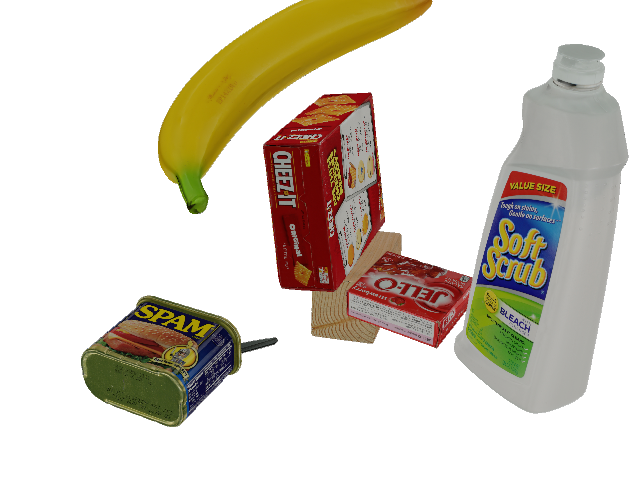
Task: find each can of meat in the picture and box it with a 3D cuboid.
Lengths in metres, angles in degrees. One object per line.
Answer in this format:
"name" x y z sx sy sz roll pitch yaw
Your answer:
"can of meat" -0.128 0.096 0.856 0.102 0.057 0.083 15 33 23

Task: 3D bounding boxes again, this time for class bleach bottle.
"bleach bottle" 0.150 -0.010 0.716 0.068 0.251 0.103 -16 35 -28

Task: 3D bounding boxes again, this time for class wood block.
"wood block" 0.055 0.060 1.529 0.091 0.090 0.206 6 21 11

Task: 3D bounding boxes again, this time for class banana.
"banana" -0.023 -0.087 0.567 0.070 0.197 0.037 33 -27 22

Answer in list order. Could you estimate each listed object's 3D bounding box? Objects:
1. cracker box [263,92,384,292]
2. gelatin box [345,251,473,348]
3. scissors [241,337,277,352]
"cracker box" 0.008 -0.060 1.184 0.072 0.164 0.213 0 21 19
"gelatin box" 0.077 0.048 0.909 0.089 0.030 0.073 18 37 26
"scissors" -0.128 0.137 1.160 0.201 0.016 0.096 -2 27 -21
